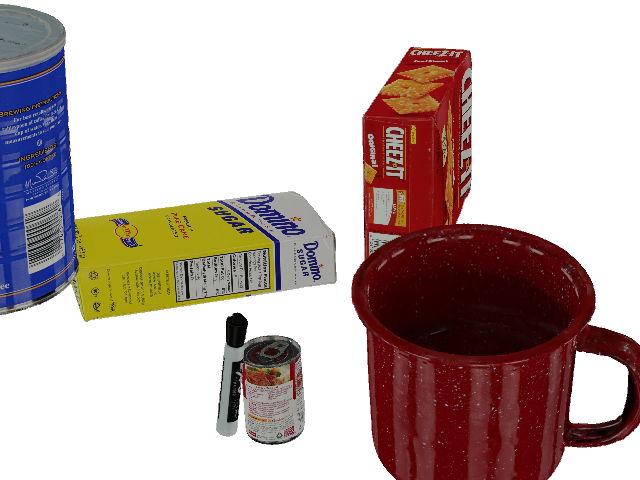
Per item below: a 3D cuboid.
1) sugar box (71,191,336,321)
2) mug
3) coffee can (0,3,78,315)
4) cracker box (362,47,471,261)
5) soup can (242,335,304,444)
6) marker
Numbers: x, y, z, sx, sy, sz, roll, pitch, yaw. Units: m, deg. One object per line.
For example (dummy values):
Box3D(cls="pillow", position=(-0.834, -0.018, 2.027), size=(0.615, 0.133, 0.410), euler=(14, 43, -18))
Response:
Box3D(cls="sugar box", position=(-0.086, 0.007, 0.745), size=(0.176, 0.048, 0.093), euler=(-11, 25, -16))
Box3D(cls="mug", position=(0.072, 0.053, 0.428), size=(0.117, 0.081, 0.093), euler=(7, 34, 16))
Box3D(cls="coffee can", position=(-0.185, -0.045, 0.571), size=(0.103, 0.140, 0.103), euler=(3, 28, -2))
Box3D(cls="cracker box", position=(0.097, -0.076, 1.017), size=(0.072, 0.164, 0.213), euler=(5, 27, 16))
Box3D(cls="soup can", position=(-0.053, 0.166, 1.183), size=(0.068, 0.102, 0.068), euler=(-2, 23, 1))
Box3D(cls="marker", position=(-0.077, 0.117, 0.933), size=(0.020, 0.121, 0.020), euler=(6, 26, -3))
